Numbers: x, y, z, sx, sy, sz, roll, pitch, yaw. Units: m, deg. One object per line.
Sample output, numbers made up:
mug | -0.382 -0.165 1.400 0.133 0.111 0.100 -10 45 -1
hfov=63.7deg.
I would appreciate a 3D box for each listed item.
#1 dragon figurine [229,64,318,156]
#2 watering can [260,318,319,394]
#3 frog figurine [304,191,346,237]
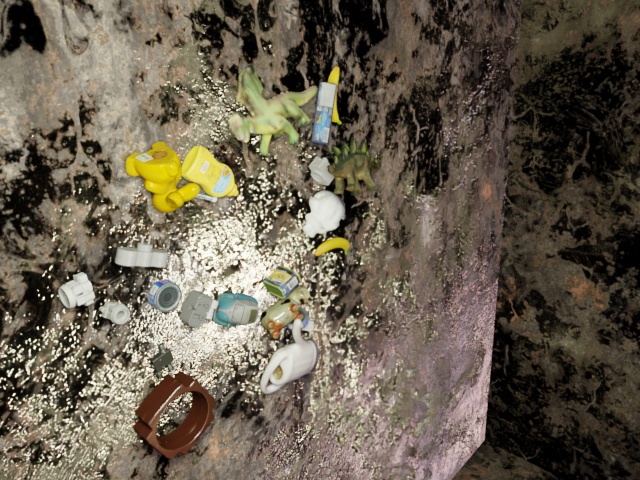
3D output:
dragon figurine | -0.144 -0.410 1.521 0.238 0.122 0.419 53 46 -36
watering can | -0.084 0.391 1.765 0.225 0.105 0.342 -4 128 -52
frog figurine | 0.005 -0.089 1.770 0.161 0.121 0.137 -35 94 -27
